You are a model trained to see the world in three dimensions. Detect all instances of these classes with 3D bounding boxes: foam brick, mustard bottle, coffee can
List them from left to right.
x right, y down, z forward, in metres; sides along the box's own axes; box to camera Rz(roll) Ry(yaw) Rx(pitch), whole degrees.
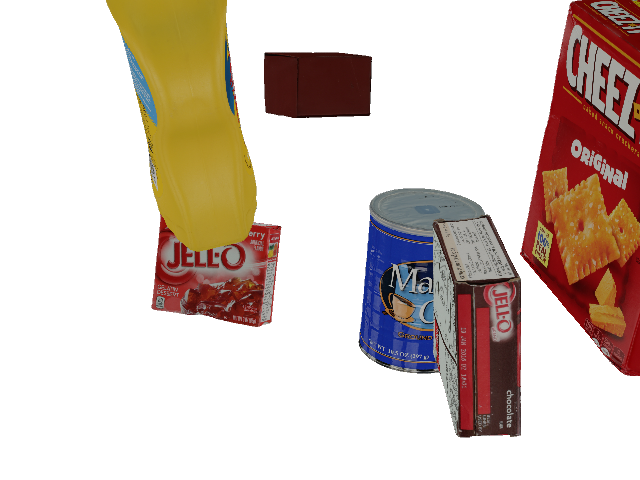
[{"bbox_3d":[-0.071,-0.088,0.542,0.058,0.096,0.191,-12,-39,-6],"label":"mustard bottle"},{"bbox_3d":[-0.002,-0.131,0.901,0.078,0.051,0.053,-6,15,-33],"label":"foam brick"},{"bbox_3d":[0.091,0.035,0.973,0.103,0.140,0.103,3,23,-1],"label":"coffee can"}]

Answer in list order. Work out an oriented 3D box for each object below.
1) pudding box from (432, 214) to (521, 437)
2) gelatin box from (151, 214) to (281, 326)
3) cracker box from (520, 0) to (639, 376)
[{"bbox_3d":[0.086,0.044,0.595,0.039,0.090,0.113,-3,19,-1],"label":"pudding box"},{"bbox_3d":[-0.077,0.020,0.782,0.089,0.073,0.030,8,5,18],"label":"gelatin box"},{"bbox_3d":[0.216,-0.039,0.740,0.072,0.214,0.164,-7,34,-16],"label":"cracker box"}]
